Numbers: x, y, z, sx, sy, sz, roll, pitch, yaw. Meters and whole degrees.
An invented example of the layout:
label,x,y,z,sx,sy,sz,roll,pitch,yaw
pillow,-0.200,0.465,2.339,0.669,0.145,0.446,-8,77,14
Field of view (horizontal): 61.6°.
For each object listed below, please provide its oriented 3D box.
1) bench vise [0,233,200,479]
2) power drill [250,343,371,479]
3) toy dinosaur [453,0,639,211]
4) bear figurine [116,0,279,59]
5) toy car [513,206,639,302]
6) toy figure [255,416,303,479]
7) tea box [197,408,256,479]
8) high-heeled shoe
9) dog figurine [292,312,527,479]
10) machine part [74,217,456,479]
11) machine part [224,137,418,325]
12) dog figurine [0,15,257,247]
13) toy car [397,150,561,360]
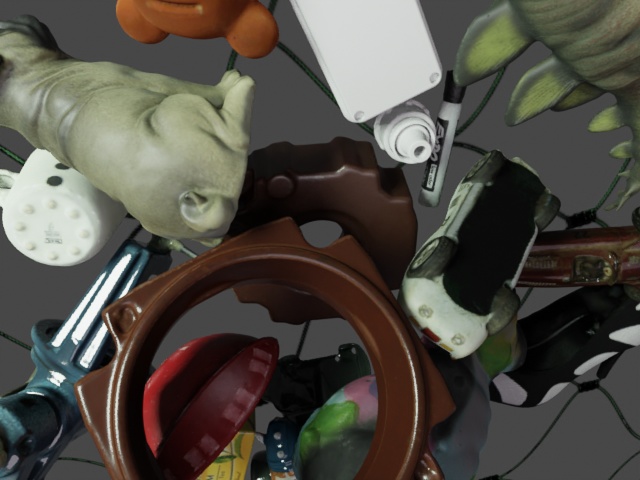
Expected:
label,x,y,z,sx,sy,sz,roll,pitch,yaw
bench vise,-0.192,0.091,0.434,0.129,0.223,0.240,30,86,14
power drill,0.029,0.211,0.589,0.232,0.086,0.207,-9,129,1
toy dinosaur,0.180,-0.158,0.334,0.199,0.105,0.470,-12,139,40
bear figurine,-0.068,-0.215,0.303,0.120,0.132,0.195,9,142,12
toy car,0.230,0.020,0.493,0.202,0.053,0.089,-4,125,10
toy figure,-0.011,0.231,0.520,0.064,0.058,0.154,-32,121,-9
tea box,-0.130,0.237,0.583,0.098,0.068,0.169,7,120,-12
high-heeled shoe,0.228,0.083,0.535,0.249,0.086,0.145,3,116,-13
dog figurine,0.086,0.118,0.465,0.191,0.108,0.219,16,84,-17
machine part,-0.032,0.102,0.348,0.201,0.087,0.201,-27,80,-19
machine part,-0.001,-0.001,0.460,0.179,0.056,0.179,-4,126,-5
dog figurine,-0.149,-0.070,0.346,0.190,0.172,0.121,10,108,-21
toy car,0.127,0.001,0.417,0.073,0.202,0.056,38,143,1
